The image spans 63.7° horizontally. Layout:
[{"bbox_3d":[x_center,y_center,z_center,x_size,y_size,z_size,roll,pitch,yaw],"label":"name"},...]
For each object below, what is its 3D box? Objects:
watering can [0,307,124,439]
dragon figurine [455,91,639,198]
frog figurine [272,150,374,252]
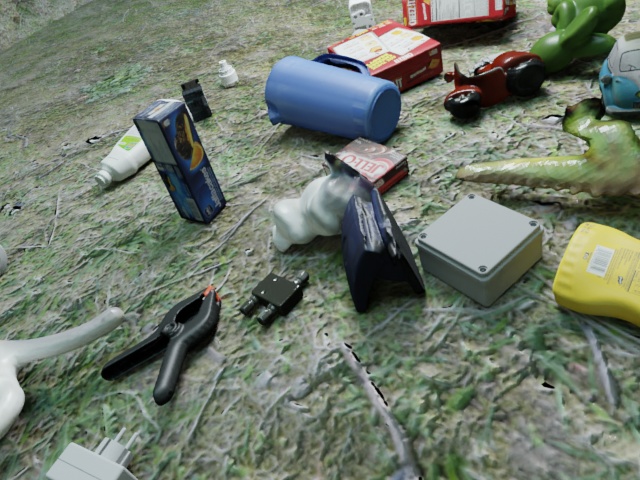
[{"bbox_3d":[-0.425,0.177,0.642,0.226,0.102,0.352,24,56,41],"label":"watering can"},{"bbox_3d":[0.383,-0.057,0.599,0.408,0.120,0.249,-17,47,17],"label":"dragon figurine"},{"bbox_3d":[0.002,-0.037,0.733,0.158,0.122,0.139,-56,15,8],"label":"frog figurine"}]
